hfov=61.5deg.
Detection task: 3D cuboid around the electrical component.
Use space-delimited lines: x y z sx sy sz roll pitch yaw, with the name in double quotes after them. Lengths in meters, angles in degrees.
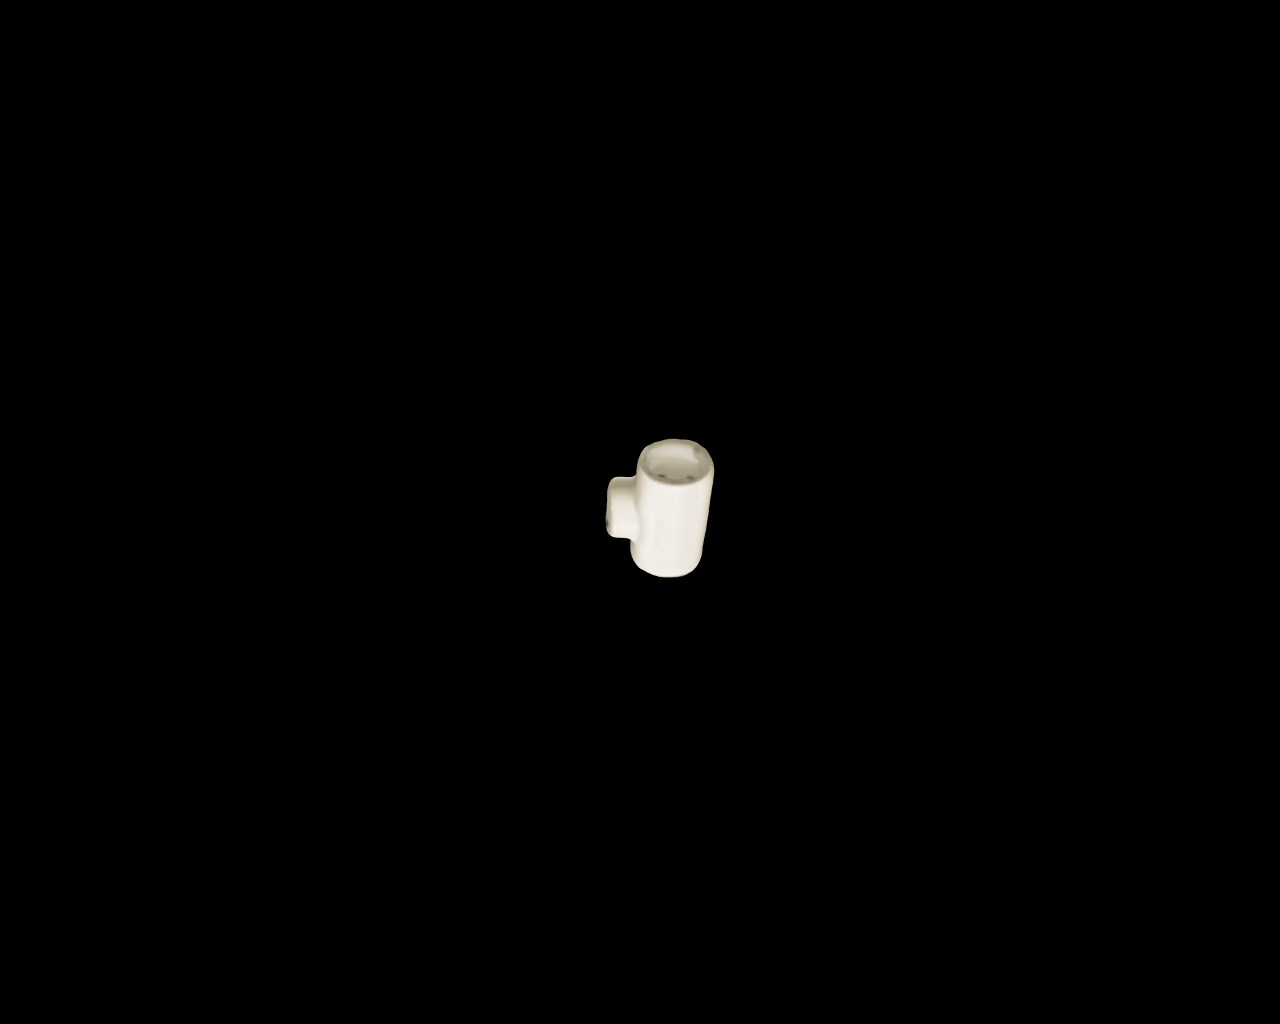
0.001 -0.003 0.650 0.079 0.077 0.043 2 43 -2 "electrical component"
